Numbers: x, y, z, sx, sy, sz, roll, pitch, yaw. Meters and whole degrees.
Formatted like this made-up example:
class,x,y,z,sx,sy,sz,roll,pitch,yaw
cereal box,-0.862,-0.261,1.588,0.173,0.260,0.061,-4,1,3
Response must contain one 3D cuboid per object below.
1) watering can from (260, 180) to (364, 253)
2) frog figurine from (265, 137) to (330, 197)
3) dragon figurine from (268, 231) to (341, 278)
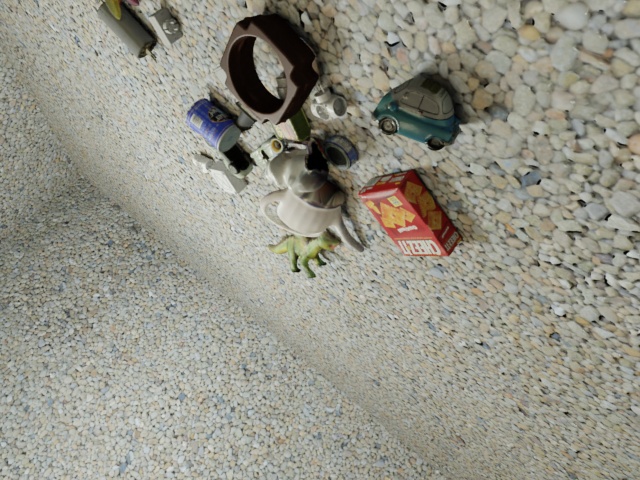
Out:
class,x,y,z,sx,sy,sz,roll,pitch,yaw
watering can,0.004,-0.074,1.473,0.347,0.106,0.219,19,141,-12
frog figurine,-0.061,-0.168,1.286,0.158,0.140,0.121,-25,147,34
dragon figurine,-0.083,-0.011,1.798,0.413,0.124,0.238,18,128,43
